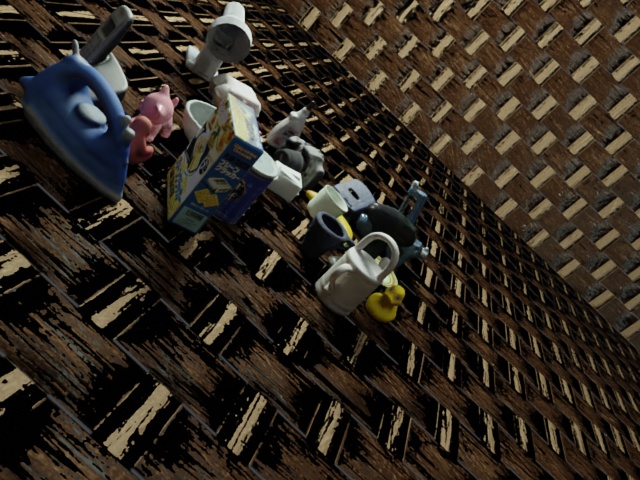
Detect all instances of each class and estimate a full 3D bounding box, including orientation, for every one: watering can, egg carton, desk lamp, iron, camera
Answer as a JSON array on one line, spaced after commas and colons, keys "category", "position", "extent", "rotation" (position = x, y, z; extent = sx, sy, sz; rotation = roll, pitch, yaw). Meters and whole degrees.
[{"category": "watering can", "position": [0.090, 0.062, 1.209], "extent": [0.101, 0.193, 0.173], "rotation": [46, 24, 4]}, {"category": "egg carton", "position": [-0.235, -0.393, 1.581], "extent": [0.151, 0.069, 0.107], "rotation": [19, 34, -44]}, {"category": "desk lamp", "position": [-0.278, -0.547, 1.583], "extent": [0.118, 0.213, 0.203], "rotation": [28, 28, -32]}, {"category": "iron", "position": [-0.378, -0.203, 0.959], "extent": [0.258, 0.141, 0.119], "rotation": [49, 24, 10]}, {"category": "camera", "position": [-0.066, -0.220, 1.532], "extent": [0.137, 0.100, 0.143], "rotation": [6, 44, -54]}]

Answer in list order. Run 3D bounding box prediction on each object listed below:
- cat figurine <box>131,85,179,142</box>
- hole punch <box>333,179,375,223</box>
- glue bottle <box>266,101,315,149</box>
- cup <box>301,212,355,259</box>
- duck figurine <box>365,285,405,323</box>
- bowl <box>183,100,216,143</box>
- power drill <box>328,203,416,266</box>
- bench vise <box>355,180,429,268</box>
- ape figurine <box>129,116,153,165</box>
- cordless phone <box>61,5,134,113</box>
[{"category": "cat figurine", "position": [-0.327, -0.263, 1.166], "extent": [0.067, 0.117, 0.128], "rotation": [43, 24, -4]}, {"category": "hole punch", "position": [0.089, -0.114, 1.617], "extent": [0.108, 0.091, 0.101], "rotation": [53, 25, 19]}, {"category": "glue bottle", "position": [-0.071, -0.323, 1.599], "extent": [0.078, 0.173, 0.037], "rotation": [24, 31, -39]}, {"category": "cup", "position": [0.012, 0.005, 1.299], "extent": [0.118, 0.094, 0.091], "rotation": [35, 25, -20]}, {"category": "duck figurine", "position": [0.163, 0.140, 1.332], "extent": [0.077, 0.086, 0.105], "rotation": [53, 25, 19]}, {"category": "bowl", "position": [-0.248, -0.235, 1.298], "extent": [0.168, 0.074, 0.167], "rotation": [36, 25, -19]}, {"category": "power drill", "position": [0.121, 0.007, 1.329], "extent": [0.230, 0.208, 0.075], "rotation": [9, 41, -53]}, {"category": "bench vise", "position": [0.235, -0.048, 1.583], "extent": [0.208, 0.219, 0.121], "rotation": [36, 25, -17]}, {"category": "ape figurine", "position": [-0.340, -0.189, 1.056], "extent": [0.078, 0.092, 0.076], "rotation": [46, 24, 3]}, {"category": "cordless phone", "position": [-0.406, -0.347, 1.092], "extent": [0.094, 0.184, 0.147], "rotation": [6, 44, -55]}]
